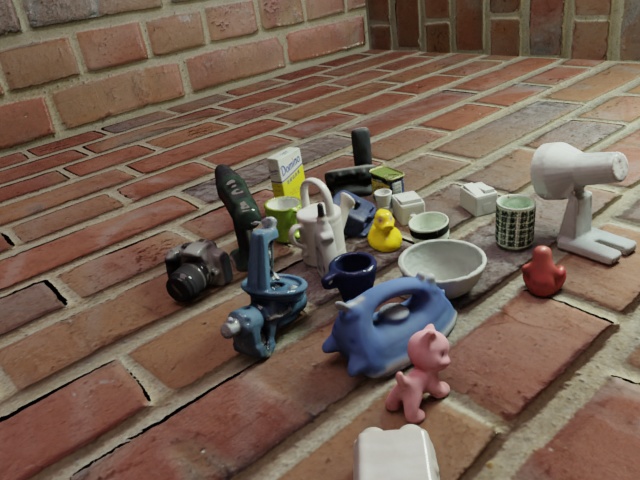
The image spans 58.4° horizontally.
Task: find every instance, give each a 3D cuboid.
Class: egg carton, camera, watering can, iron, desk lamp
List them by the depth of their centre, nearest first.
[{"bbox_3d":[0.094,0.295,0.704,0.107,0.069,0.150,-6,27,5],"label":"egg carton"},{"bbox_3d":[0.129,0.120,0.956,0.259,0.142,0.118,-22,30,-25],"label":"iron"},{"bbox_3d":[0.537,-0.088,1.169,0.118,0.214,0.202,-25,31,-29],"label":"desk lamp"},{"bbox_3d":[-0.281,0.063,1.225,0.142,0.101,0.137,5,30,24],"label":"camera"},{"bbox_3d":[0.003,-0.050,1.264,0.100,0.194,0.173,8,31,28],"label":"watering can"}]

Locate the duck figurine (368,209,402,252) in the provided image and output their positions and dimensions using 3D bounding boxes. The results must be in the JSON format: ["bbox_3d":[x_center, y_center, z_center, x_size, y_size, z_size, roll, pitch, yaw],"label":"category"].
[{"bbox_3d":[0.145,-0.031,1.308,0.077,0.086,0.104,-12,27,-8],"label":"duck figurine"}]

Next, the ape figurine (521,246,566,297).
[{"bbox_3d":[0.414,0.052,1.064,0.077,0.092,0.076,12,33,34],"label":"ape figurine"}]

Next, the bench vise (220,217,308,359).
[{"bbox_3d":[-0.093,0.084,1.001,0.121,0.220,0.207,-1,28,15],"label":"bench vise"}]

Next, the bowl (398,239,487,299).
[{"bbox_3d":[0.236,0.066,1.105,0.167,0.075,0.167,-6,27,3],"label":"bowl"}]

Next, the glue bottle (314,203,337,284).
[{"bbox_3d":[0.011,0.004,1.179,0.037,0.173,0.078,-15,28,-13],"label":"glue bottle"}]

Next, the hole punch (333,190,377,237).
[{"bbox_3d":[0.082,-0.068,1.391,0.100,0.091,0.109,4,29,22],"label":"hole punch"}]

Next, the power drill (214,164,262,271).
[{"bbox_3d":[-0.182,-0.047,1.293,0.076,0.209,0.229,-17,28,-17],"label":"power drill"}]

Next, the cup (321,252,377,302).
[{"bbox_3d":[0.056,0.087,1.092,0.118,0.095,0.091,-24,31,-28],"label":"cup"}]

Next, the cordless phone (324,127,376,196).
[{"bbox_3d":[0.081,-0.217,1.579,0.147,0.185,0.094,-10,27,-3],"label":"cordless phone"}]

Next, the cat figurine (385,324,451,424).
[{"bbox_3d":[0.149,0.186,0.849,0.067,0.118,0.128,17,36,39],"label":"cat figurine"}]
